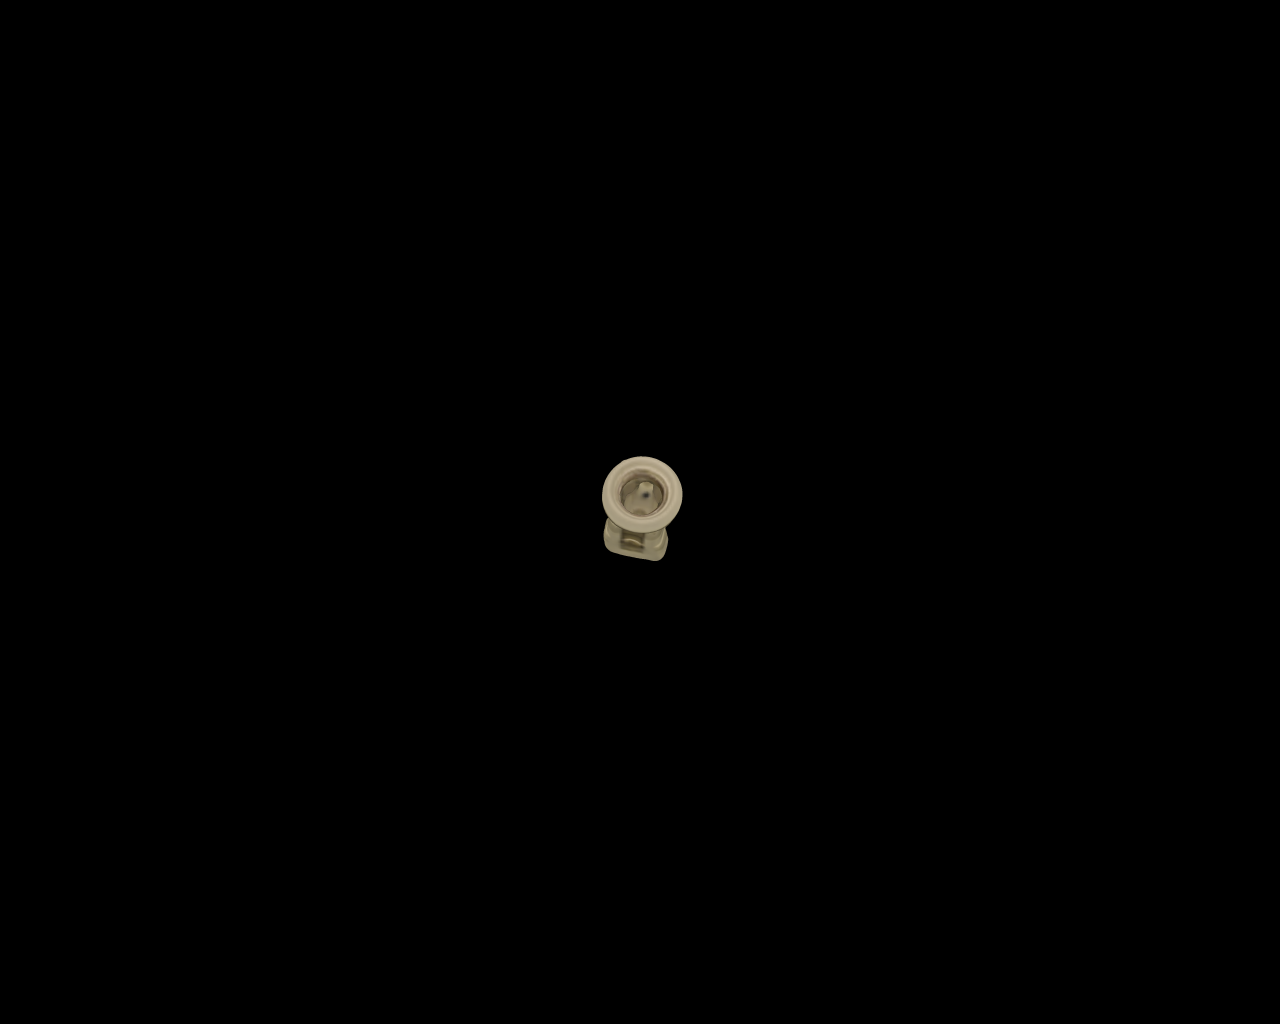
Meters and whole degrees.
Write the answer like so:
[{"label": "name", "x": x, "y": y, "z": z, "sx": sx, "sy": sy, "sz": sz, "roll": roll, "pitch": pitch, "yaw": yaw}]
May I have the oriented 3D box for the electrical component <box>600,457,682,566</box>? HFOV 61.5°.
[{"label": "electrical component", "x": 0.001, "y": -0.003, "z": 0.650, "sx": 0.048, "sy": 0.066, "sz": 0.055, "roll": 11, "pitch": -24, "yaw": 5}]
